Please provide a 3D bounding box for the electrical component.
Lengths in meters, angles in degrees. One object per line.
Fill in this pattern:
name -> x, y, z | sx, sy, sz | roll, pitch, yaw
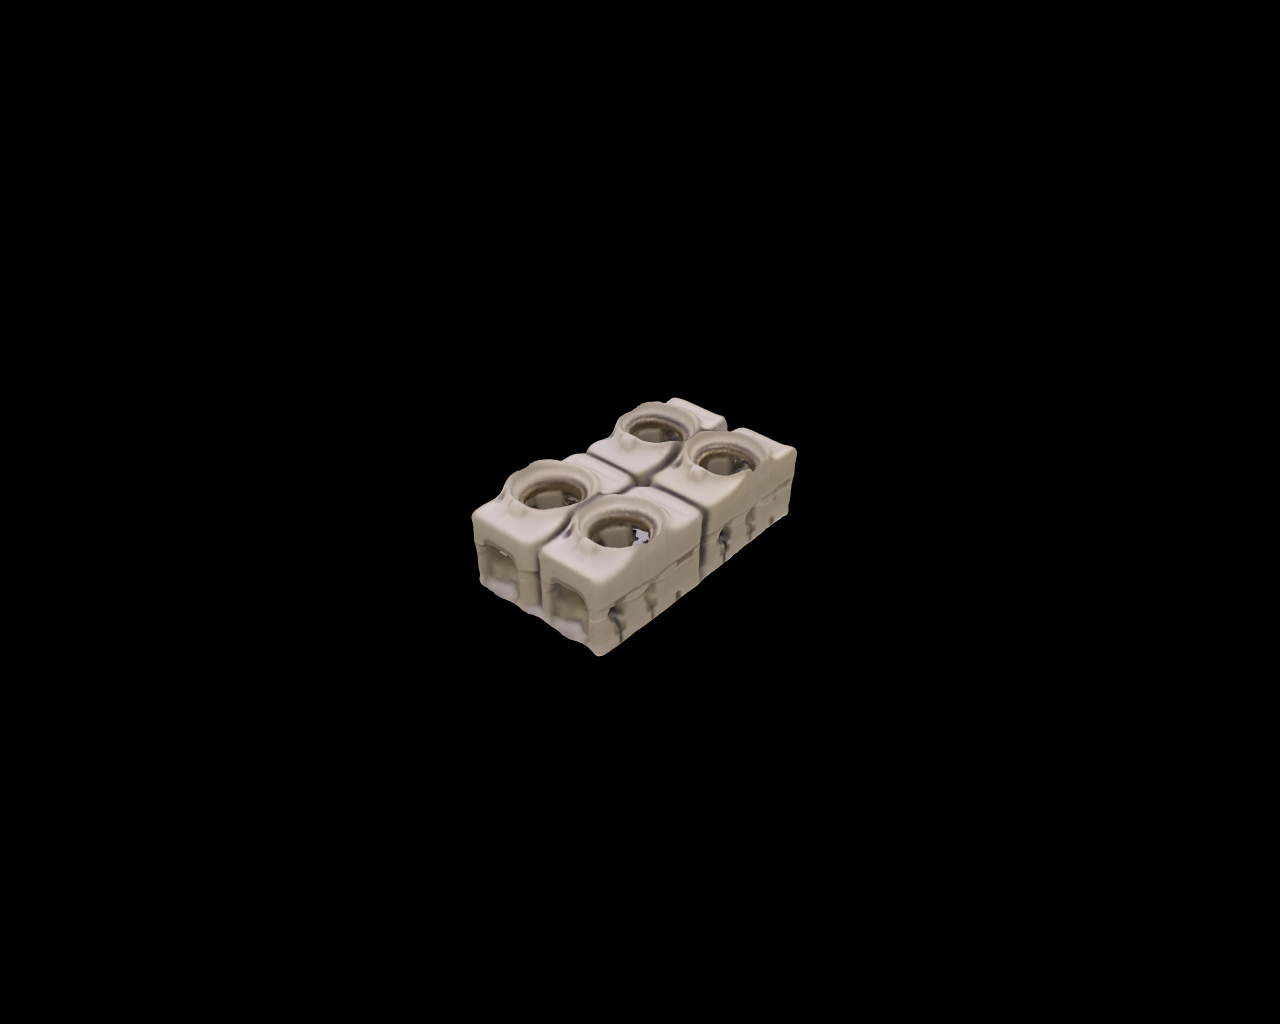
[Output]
electrical component -> 0.001, -0.003, 0.650 | 0.105, 0.060, 0.186 | 27, 44, 33
